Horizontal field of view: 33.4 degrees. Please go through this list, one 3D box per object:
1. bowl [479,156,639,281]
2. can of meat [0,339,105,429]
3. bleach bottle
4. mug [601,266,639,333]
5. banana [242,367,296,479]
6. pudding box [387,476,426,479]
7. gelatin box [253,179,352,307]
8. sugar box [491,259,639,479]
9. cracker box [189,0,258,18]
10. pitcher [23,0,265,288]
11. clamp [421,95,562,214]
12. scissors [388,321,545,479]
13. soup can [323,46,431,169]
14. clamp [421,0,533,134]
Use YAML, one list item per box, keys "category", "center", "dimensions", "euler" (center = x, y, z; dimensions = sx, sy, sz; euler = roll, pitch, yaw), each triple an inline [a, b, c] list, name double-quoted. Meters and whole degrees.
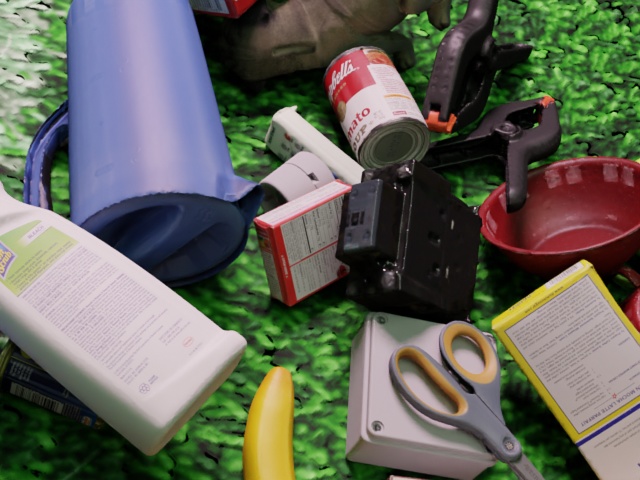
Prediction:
- category: "bowl"
  center: [0.221, -0.011, 0.927]
  dimensions: [0.162, 0.055, 0.162]
  euler: [-15, 28, 8]
- category: "can of meat"
  center: [-0.176, 0.077, 0.773]
  dimensions: [0.084, 0.058, 0.102]
  euler: [24, 56, -6]
- category: "bleach bottle"
  center: [-0.176, 0.029, 0.728]
  dimensions: [0.251, 0.068, 0.102]
  euler: [40, 55, 6]
- category: "mug"
  center: [0.277, 0.074, 0.906]
  dimensions: [0.093, 0.082, 0.117]
  euler: [-16, 66, -26]
- category: "banana"
  center: [-0.018, 0.186, 0.763]
  dimensions: [0.069, 0.037, 0.198]
  euler: [-20, 61, -12]
- category: "pudding box"
  center: [0.087, 0.204, 0.759]
  dimensions: [0.113, 0.090, 0.039]
  euler: [8, 57, -14]
- category: "gelatin box"
  center: [-0.006, 0.001, 0.865]
  dimensions: [0.089, 0.073, 0.030]
  euler: [-28, 31, -30]
- category: "sugar box"
  center: [0.223, 0.113, 0.841]
  dimensions: [0.093, 0.048, 0.176]
  euler: [-35, 91, 10]
- category: "cracker box"
  center: [-0.085, -0.291, 0.973]
  dimensions: [0.164, 0.072, 0.213]
  euler: [15, 49, 34]
- category: "pitcher"
  center: [-0.150, -0.089, 0.849]
  dimensions: [0.149, 0.145, 0.243]
  euler: [6, 54, -29]
- category: "clamp"
  center: [0.175, -0.082, 0.977]
  dimensions: [0.171, 0.039, 0.120]
  euler: [-31, 53, -29]
- category: "scissors"
  center: [0.142, 0.136, 0.793]
  dimensions: [0.202, 0.016, 0.096]
  euler: [37, 56, 6]
- category: "soup can"
  center: [0.049, -0.113, 0.941]
  dimensions: [0.068, 0.069, 0.102]
  euler: [-5, 48, -21]
- category: "clamp"
  center: [0.149, -0.171, 0.994]
  dimensions: [0.036, 0.164, 0.210]
  euler: [11, 62, 30]
